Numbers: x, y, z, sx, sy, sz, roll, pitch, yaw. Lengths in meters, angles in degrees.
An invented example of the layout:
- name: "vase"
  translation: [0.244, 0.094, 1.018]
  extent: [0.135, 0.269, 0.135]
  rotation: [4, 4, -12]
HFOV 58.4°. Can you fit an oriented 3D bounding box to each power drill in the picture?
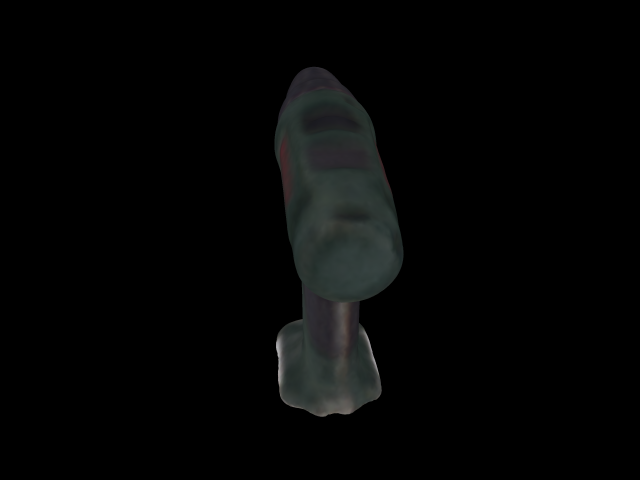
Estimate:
- name: "power drill"
  translation: [0.004, 0.001, 0.400]
  extent: [0.075, 0.208, 0.229]
  rotation: [-3, 26, -6]
